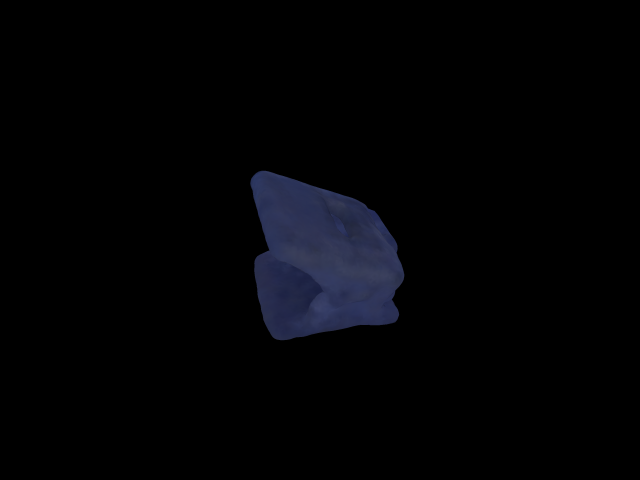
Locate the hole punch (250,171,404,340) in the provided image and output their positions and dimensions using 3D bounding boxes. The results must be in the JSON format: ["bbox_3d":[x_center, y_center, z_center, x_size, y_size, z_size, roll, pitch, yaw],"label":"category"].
[{"bbox_3d":[0.004,0.001,0.400,0.101,0.091,0.108,-8,35,-11],"label":"hole punch"}]
